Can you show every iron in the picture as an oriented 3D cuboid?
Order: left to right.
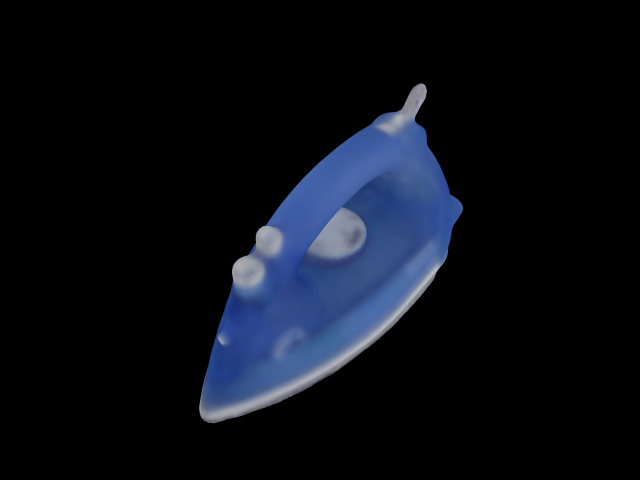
[{"bbox_3d":[0.004,0.001,0.400,0.118,0.141,0.259,30,54,25],"label":"iron"}]
